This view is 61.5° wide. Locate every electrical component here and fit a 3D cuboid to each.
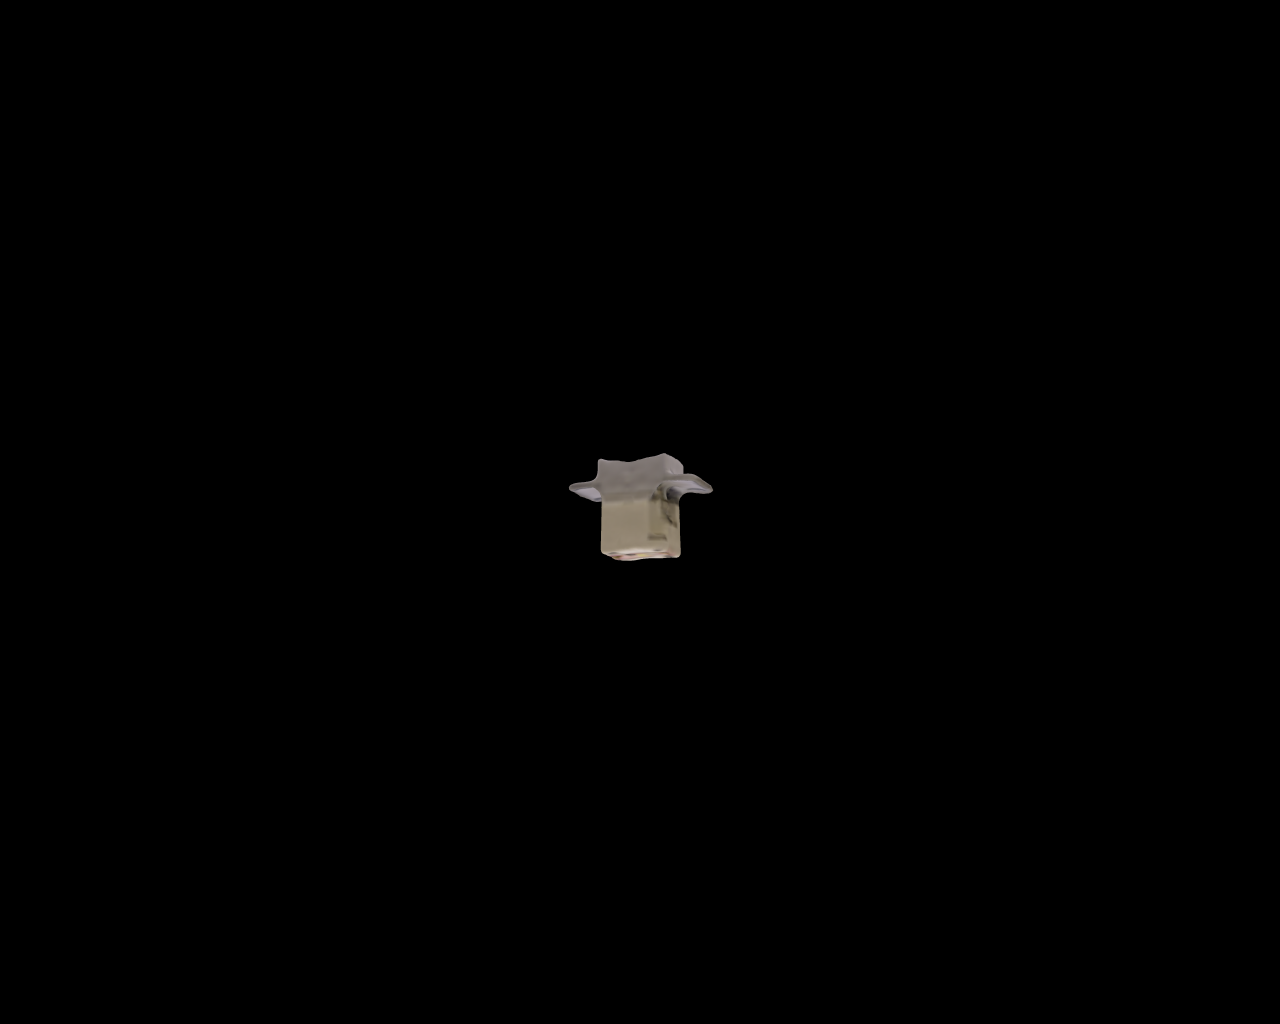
[{"bbox_3d":[0.001,-0.003,0.650,0.081,0.063,0.042,-4,-11,20],"label":"electrical component"}]
